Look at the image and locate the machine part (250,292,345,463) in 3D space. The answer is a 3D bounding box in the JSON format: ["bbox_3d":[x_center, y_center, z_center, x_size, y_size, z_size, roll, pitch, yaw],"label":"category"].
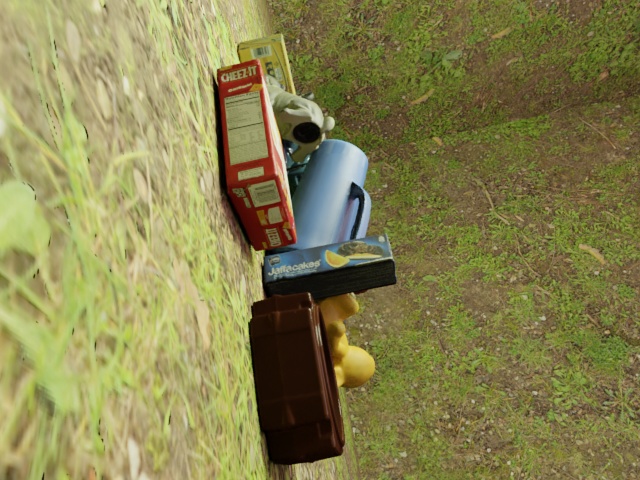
[{"bbox_3d":[-0.025,0.183,0.706,0.201,0.087,0.201,71,8,-65],"label":"machine part"}]

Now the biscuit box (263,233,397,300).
[{"bbox_3d":[0.014,0.047,0.838,0.059,0.203,0.062,-97,174,-46],"label":"biscuit box"}]

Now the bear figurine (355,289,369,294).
[{"bbox_3d":[0.030,0.075,1.271,0.120,0.196,0.131,-61,139,-82],"label":"bear figurine"}]

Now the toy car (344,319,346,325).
[{"bbox_3d":[0.014,0.102,1.100,0.073,0.056,0.202,77,3,-53],"label":"toy car"}]

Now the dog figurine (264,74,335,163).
[{"bbox_3d":[-0.062,-0.249,0.998,0.121,0.172,0.191,93,-3,-51],"label":"dog figurine"}]

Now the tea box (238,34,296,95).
[{"bbox_3d":[-0.107,-0.339,1.148,0.068,0.098,0.169,-97,177,-55],"label":"tea box"}]

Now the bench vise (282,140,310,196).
[{"bbox_3d":[-0.058,-0.147,1.192,0.224,0.129,0.240,-90,166,-55],"label":"bench vise"}]

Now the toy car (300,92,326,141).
[{"bbox_3d":[-0.018,-0.238,1.105,0.202,0.053,0.089,-106,176,-56],"label":"toy car"}]

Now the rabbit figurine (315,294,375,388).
[{"bbox_3d":[0.022,0.181,0.882,0.173,0.122,0.162,50,52,-16],"label":"rabbit figurine"}]
